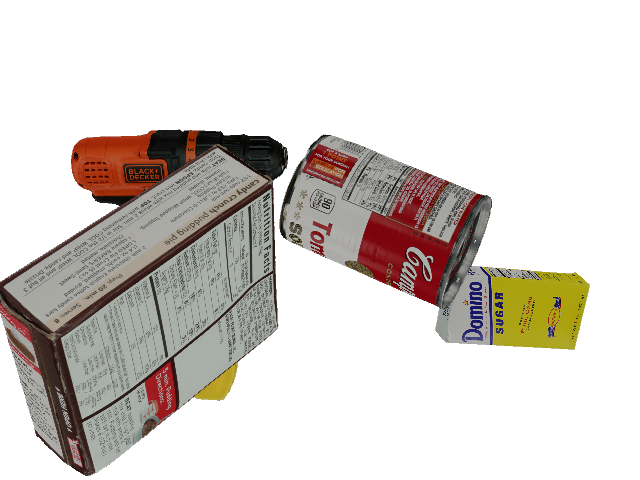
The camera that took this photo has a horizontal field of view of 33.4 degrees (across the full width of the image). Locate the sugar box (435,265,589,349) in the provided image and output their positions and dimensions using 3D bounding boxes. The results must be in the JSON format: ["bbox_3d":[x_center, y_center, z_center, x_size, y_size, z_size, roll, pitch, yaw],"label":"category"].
[{"bbox_3d":[0.238,0.084,1.326,0.176,0.093,0.048,3,19,-15],"label":"sugar box"}]

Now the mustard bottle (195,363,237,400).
[{"bbox_3d":[-0.108,0.085,1.175,0.058,0.096,0.191,2,27,4],"label":"mustard bottle"}]

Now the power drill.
[{"bbox_3d":[-0.117,-0.008,0.940,0.184,0.188,0.057,0,26,5],"label":"power drill"}]

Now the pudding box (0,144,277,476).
[{"bbox_3d":[-0.067,0.027,0.425,0.039,0.090,0.113,31,52,28],"label":"pudding box"}]

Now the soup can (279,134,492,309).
[{"bbox_3d":[0.037,-0.012,0.602,0.102,0.068,0.068,23,6,15],"label":"soup can"}]
